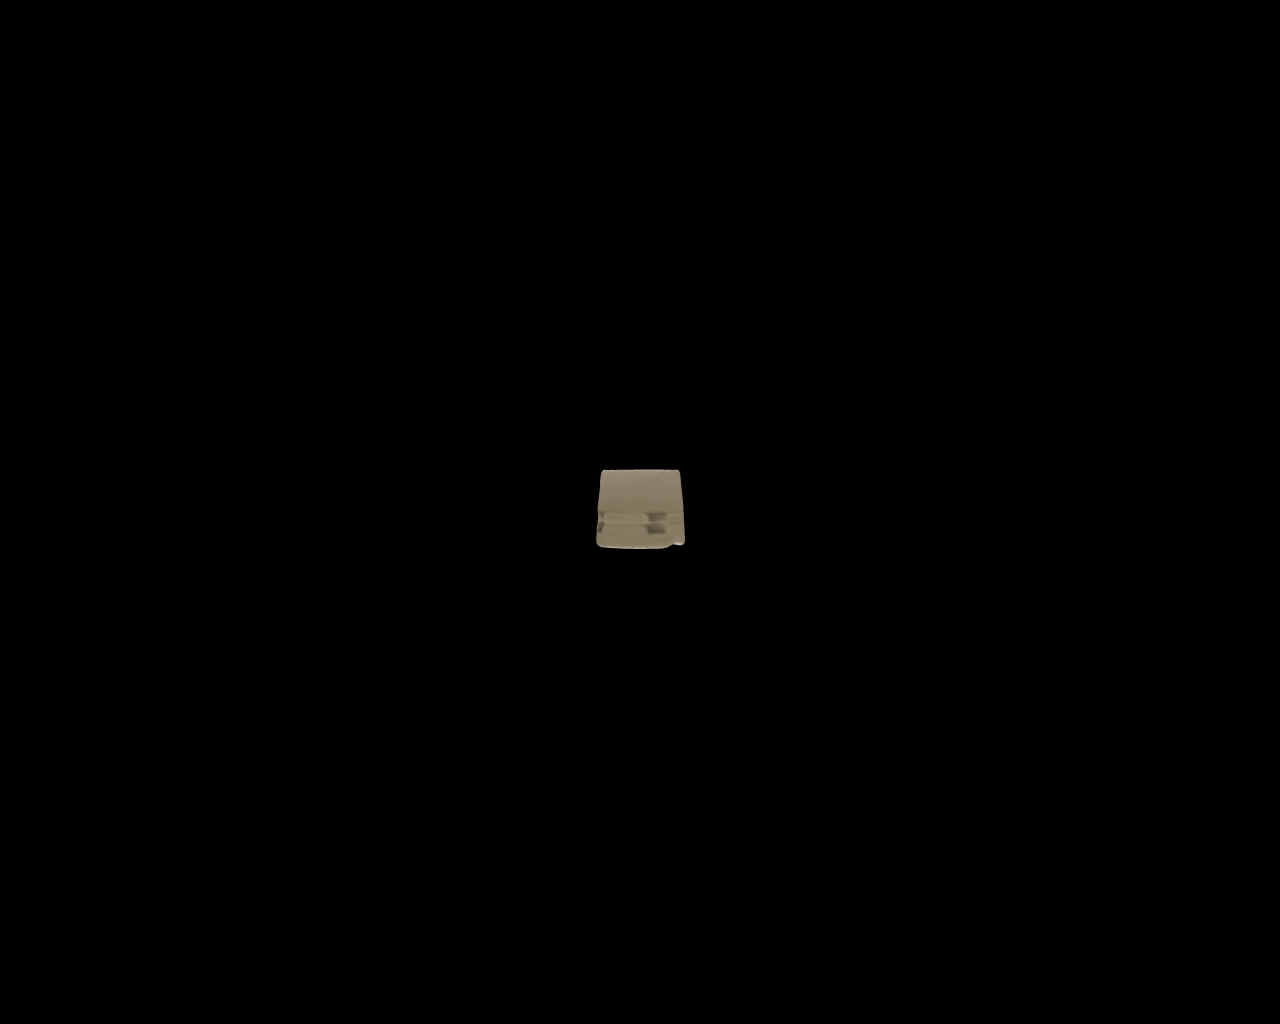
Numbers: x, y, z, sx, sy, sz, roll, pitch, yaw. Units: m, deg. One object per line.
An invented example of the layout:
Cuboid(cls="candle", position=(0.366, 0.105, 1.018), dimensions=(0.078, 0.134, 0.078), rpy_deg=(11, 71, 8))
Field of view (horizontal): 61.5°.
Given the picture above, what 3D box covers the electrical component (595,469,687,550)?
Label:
Cuboid(cls="electrical component", position=(0.001, -0.003, 0.650), dimensions=(0.055, 0.047, 0.055), rpy_deg=(0, 2, 0))
